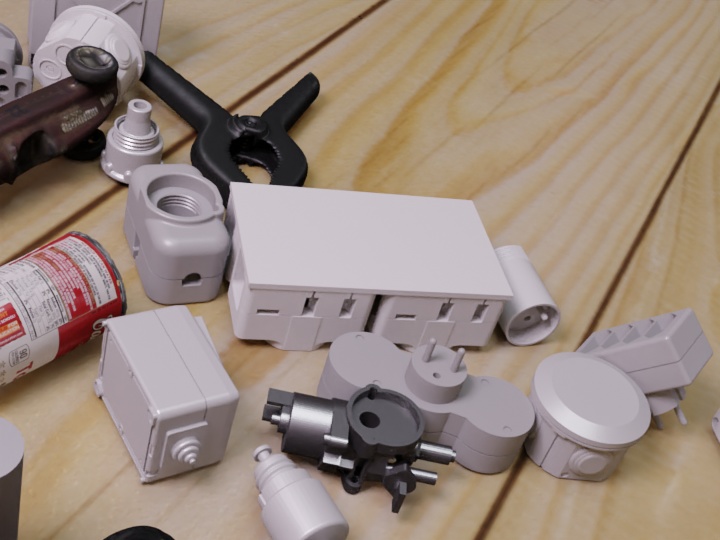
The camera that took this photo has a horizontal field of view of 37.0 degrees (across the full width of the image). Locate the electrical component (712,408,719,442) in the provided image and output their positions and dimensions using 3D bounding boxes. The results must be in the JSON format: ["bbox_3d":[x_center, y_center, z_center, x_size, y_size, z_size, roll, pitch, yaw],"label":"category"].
[{"bbox_3d":[0.298,0.098,0.726,0.057,0.113,0.078,7,40,-18],"label":"electrical component"}]

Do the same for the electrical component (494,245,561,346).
[{"bbox_3d":[0.115,0.013,0.811,0.043,0.043,0.081,-1,42,-22],"label":"electrical component"}]

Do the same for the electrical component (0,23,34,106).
[{"bbox_3d":[-0.297,-0.161,0.847,0.078,0.058,0.057,5,43,-16],"label":"electrical component"}]

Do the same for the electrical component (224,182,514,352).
[{"bbox_3d":[0.000,0.000,0.768,0.186,0.060,0.105,3,41,-18],"label":"electrical component"}]

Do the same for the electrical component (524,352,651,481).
[{"bbox_3d":[0.147,0.098,0.717,0.080,0.051,0.080,11,39,-9],"label":"electrical component"}]

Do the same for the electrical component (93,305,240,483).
[{"bbox_3d":[-0.109,0.075,0.635,0.061,0.061,0.096,-11,47,-32],"label":"electrical component"}]

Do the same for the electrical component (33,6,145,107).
[{"bbox_3d":[-0.219,-0.167,0.868,0.080,0.080,0.051,17,44,-1],"label":"electrical component"}]

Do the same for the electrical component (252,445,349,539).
[{"bbox_3d":[-0.038,0.132,0.612,0.040,0.040,0.078,-12,47,-32],"label":"electrical component"}]

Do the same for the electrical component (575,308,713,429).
[{"bbox_3d":[0.204,0.077,0.752,0.047,0.083,0.075,-35,101,-45],"label":"electrical component"}]

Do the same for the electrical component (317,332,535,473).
[{"bbox_3d":[0.046,0.073,0.689,0.138,0.073,0.052,19,39,2],"label":"electrical component"}]

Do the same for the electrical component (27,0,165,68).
[{"bbox_3d":[-0.223,-0.223,0.910,0.109,0.108,0.056,3,44,-18],"label":"electrical component"}]

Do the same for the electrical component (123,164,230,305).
[{"bbox_3d":[-0.129,-0.030,0.754,0.054,0.059,0.095,-4,44,-26],"label":"electrical component"}]

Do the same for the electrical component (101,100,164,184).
[{"bbox_3d":[-0.171,-0.099,0.818,0.048,0.062,0.048,11,39,-9],"label":"electrical component"}]
